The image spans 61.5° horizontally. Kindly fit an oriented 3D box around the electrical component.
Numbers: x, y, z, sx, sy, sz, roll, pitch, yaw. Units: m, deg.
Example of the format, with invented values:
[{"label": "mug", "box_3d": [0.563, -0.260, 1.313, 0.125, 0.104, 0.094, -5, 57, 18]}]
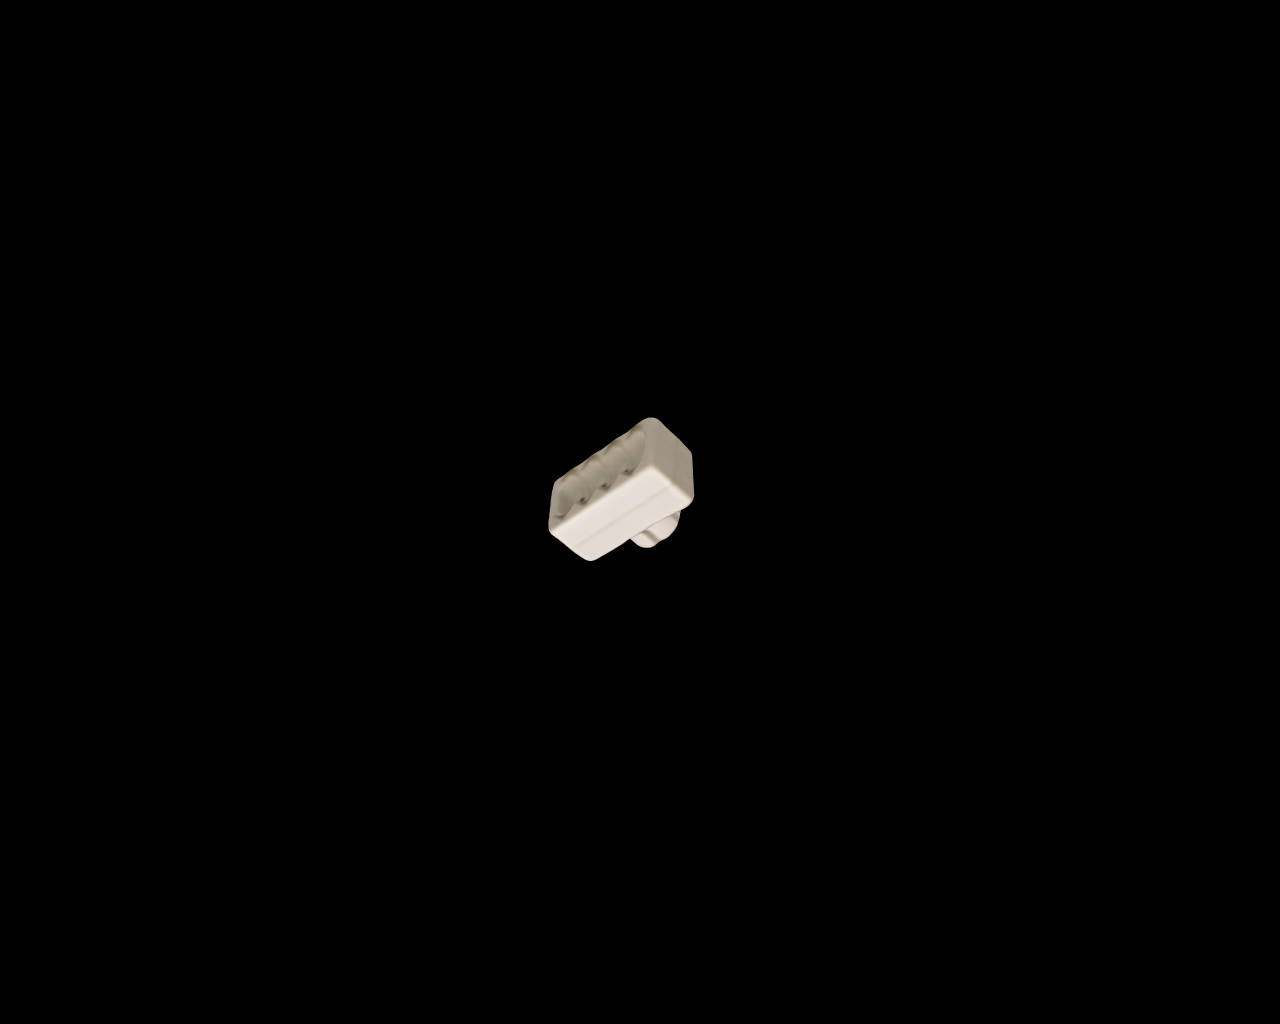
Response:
[{"label": "electrical component", "box_3d": [0.001, -0.003, 0.650, 0.083, 0.047, 0.075, -32, -54, 27]}]
